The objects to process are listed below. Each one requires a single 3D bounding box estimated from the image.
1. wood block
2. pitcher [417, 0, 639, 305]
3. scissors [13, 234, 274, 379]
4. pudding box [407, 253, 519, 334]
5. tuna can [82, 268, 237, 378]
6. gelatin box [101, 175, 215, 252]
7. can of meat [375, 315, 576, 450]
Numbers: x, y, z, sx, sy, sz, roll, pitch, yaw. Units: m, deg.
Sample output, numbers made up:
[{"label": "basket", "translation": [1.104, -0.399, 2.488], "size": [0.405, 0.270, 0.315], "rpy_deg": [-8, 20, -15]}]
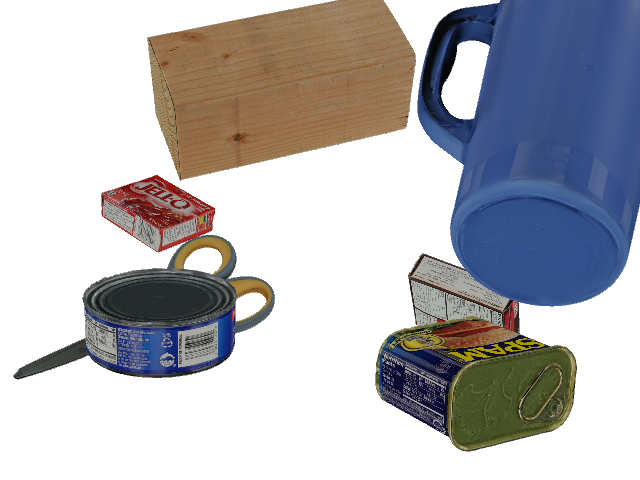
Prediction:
[{"label": "wood block", "translation": [-0.033, -0.133, 0.911], "size": [0.206, 0.090, 0.091], "rpy_deg": [-14, -37, -14]}, {"label": "pitcher", "translation": [0.153, -0.078, 0.721], "size": [0.149, 0.242, 0.145], "rpy_deg": [-24, -59, 40]}, {"label": "scissors", "translation": [-0.135, 0.046, 0.807], "size": [0.201, 0.096, 0.016], "rpy_deg": [-8, -33, -18]}, {"label": "pudding box", "translation": [0.150, 0.070, 1.110], "size": [0.114, 0.039, 0.090], "rpy_deg": [19, -34, 26]}, {"label": "tuna can", "translation": [-0.090, 0.045, 0.603], "size": [0.086, 0.034, 0.086], "rpy_deg": [2, 18, -1]}, {"label": "gelatin box", "translation": [-0.161, -0.029, 1.054], "size": [0.089, 0.030, 0.073], "rpy_deg": [30, 35, 31]}, {"label": "can of meat", "translation": [0.098, 0.088, 0.688], "size": [0.101, 0.057, 0.084], "rpy_deg": [-6, 15, -31]}]
